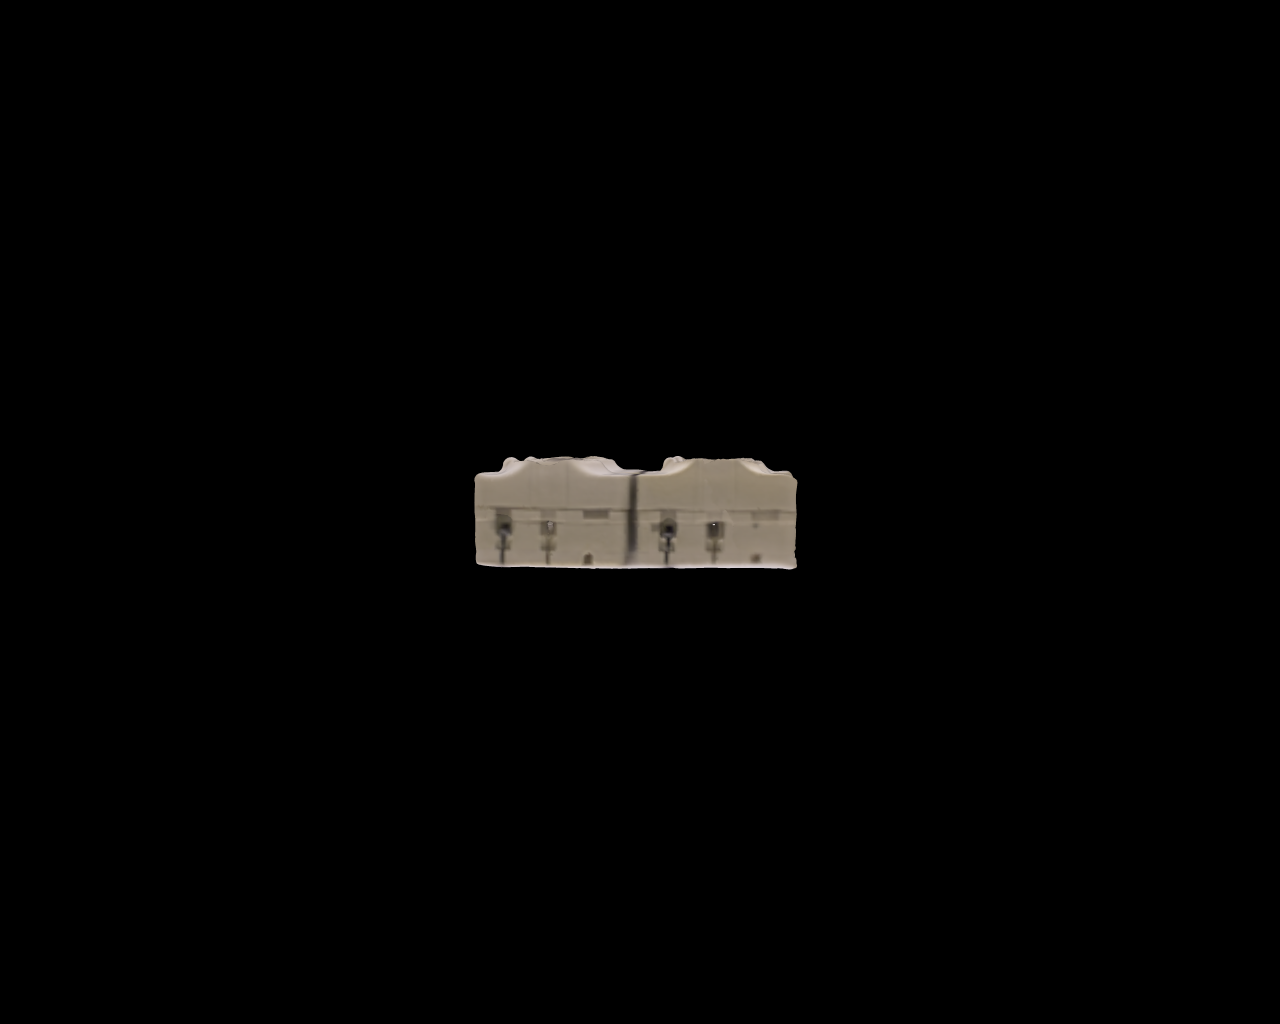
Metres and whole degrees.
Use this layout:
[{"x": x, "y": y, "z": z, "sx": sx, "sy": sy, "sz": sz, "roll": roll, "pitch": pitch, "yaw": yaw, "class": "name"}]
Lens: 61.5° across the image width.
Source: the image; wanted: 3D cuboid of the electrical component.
[{"x": 0.001, "y": -0.003, "z": 0.650, "sx": 0.186, "sy": 0.060, "sz": 0.105, "roll": 0, "pitch": 4, "yaw": 7, "class": "electrical component"}]
